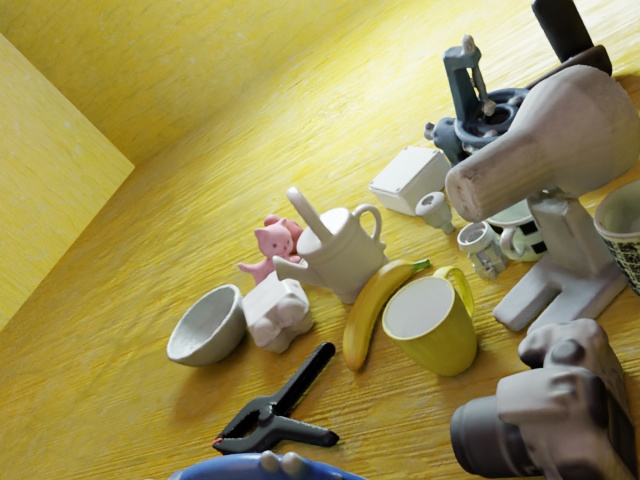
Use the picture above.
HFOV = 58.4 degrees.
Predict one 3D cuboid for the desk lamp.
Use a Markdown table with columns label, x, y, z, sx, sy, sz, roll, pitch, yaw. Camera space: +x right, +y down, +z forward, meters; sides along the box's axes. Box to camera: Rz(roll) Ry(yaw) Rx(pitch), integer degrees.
| label | x | y | z | sx | sy | sz | roll | pitch | yaw |
| --- | --- | --- | --- | --- | --- | --- | --- | --- | --- |
| desk lamp | 0.229 | -0.033 | 0.571 | 0.203 | 0.214 | 0.117 | -45 | 25 | -7 |

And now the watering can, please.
| label | x | y | z | sx | sy | sz | roll | pitch | yaw |
| --- | --- | --- | --- | --- | --- | --- | --- | --- | --- |
| watering can | 0.008 | 0.004 | 0.850 | 0.173 | 0.194 | 0.100 | -48 | 26 | -14 |

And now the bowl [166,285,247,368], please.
| label | x | y | z | sx | sy | sz | roll | pitch | yaw |
| --- | --- | --- | --- | --- | --- | --- | --- | --- | --- |
| bowl | -0.185 | 0.163 | 1.010 | 0.167 | 0.075 | 0.167 | -32 | 26 | 19 |

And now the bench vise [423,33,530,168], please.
| label | x | y | z | sx | sy | sz | roll | pitch | yaw |
| --- | --- | --- | --- | --- | --- | --- | --- | --- | --- |
| bench vise | 0.213 | -0.179 | 0.823 | 0.206 | 0.220 | 0.121 | -16 | 35 | 43 |

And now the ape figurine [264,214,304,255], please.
| label | x | y | z | sx | sy | sz | roll | pitch | yaw |
| --- | --- | --- | --- | --- | --- | --- | --- | --- | --- |
| ape figurine | -0.073 | -0.016 | 1.120 | 0.078 | 0.092 | 0.076 | -51 | 27 | -19 |

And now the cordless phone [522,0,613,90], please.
| label | x | y | z | sx | sy | sz | roll | pitch | yaw |
| --- | --- | --- | --- | --- | --- | --- | --- | --- | --- |
| cordless phone | 0.331 | -0.266 | 0.837 | 0.147 | 0.185 | 0.094 | -30 | 27 | 22 |

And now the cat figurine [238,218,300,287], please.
| label | x | y | z | sx | sy | sz | roll | pitch | yaw |
| --- | --- | --- | --- | --- | --- | --- | --- | --- | --- |
| cat figurine | -0.092 | 0.025 | 1.049 | 0.128 | 0.118 | 0.067 | -40 | 25 | 4 |

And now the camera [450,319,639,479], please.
| label | x | y | z | sx | sy | sz | roll | pitch | yaw |
| --- | --- | --- | --- | --- | --- | --- | --- | --- | --- |
| camera | 0.181 | 0.144 | 0.489 | 0.136 | 0.101 | 0.143 | -22 | 31 | 36 |

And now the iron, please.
| label | x | y | z | sx | sy | sz | roll | pitch | yaw |
| --- | --- | --- | --- | --- | --- | --- | --- | --- | --- |
| iron | -0.062 | 0.264 | 0.594 | 0.257 | 0.142 | 0.118 | -27 | 28 | 27 |

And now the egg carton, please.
| label | x | y | z | sx | sy | sz | roll | pitch | yaw |
| --- | --- | --- | --- | --- | --- | --- | --- | --- | --- |
| egg carton | -0.069 | 0.114 | 0.932 | 0.107 | 0.069 | 0.150 | -41 | 25 | 0 |
